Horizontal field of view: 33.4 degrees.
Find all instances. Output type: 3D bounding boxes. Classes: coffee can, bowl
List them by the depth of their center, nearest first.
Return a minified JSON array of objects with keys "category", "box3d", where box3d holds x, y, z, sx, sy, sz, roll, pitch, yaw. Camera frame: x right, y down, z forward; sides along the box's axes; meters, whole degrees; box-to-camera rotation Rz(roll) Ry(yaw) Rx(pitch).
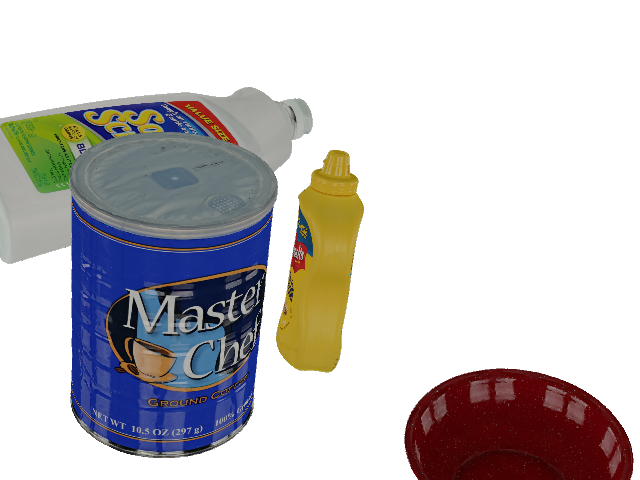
[{"category":"coffee can","box3d":[-0.080,0.027,0.562,0.102,0.140,0.103,6,30,-3]},{"category":"bowl","box3d":[0.141,0.166,0.778,0.162,0.055,0.162,-1,35,0]}]

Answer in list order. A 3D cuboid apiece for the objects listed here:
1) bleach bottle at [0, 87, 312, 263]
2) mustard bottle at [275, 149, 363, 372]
[{"category":"bleach bottle","box3d":[-0.122,-0.066,0.765,0.250,0.103,0.068,-19,-27,-28]},{"category":"mustard bottle","box3d":[0.002,0.013,0.948,0.058,0.192,0.096,6,20,-10]}]
